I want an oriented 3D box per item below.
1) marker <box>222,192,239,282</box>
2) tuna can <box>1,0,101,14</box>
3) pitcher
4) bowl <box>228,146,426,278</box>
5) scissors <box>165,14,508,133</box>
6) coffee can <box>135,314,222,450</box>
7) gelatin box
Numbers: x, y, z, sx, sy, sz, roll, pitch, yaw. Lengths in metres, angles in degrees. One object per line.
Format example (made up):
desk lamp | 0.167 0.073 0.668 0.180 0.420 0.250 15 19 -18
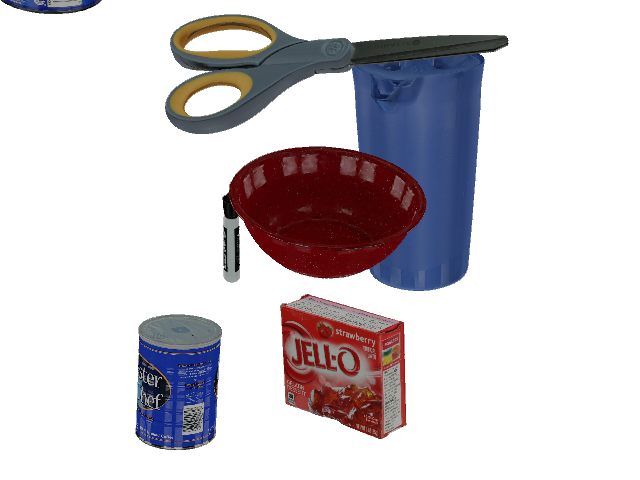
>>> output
marker | -0.099 -0.003 1.187 0.020 0.121 0.020 2 40 -2
tuna can | -0.202 -0.201 0.794 0.086 0.034 0.086 6 36 -4
pitcher | 0.107 -0.080 1.119 0.149 0.243 0.145 -8 24 -14
bowl | 0.005 -0.016 0.882 0.162 0.055 0.162 3 33 -2
scissors | -0.004 -0.091 0.604 0.202 0.096 0.016 12 -30 24
coffee can | -0.177 0.175 1.332 0.103 0.140 0.103 4 16 -1
gelatin box | 0.014 0.081 0.700 0.089 0.073 0.030 13 23 41
